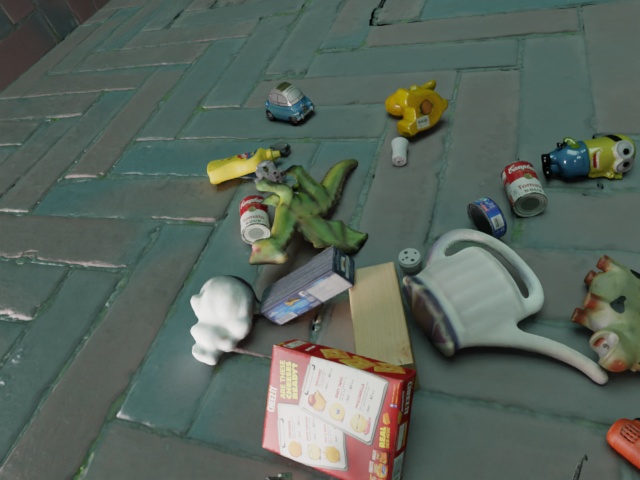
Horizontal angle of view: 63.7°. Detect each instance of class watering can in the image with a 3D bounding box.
[{"bbox_3d":[0.280,0.122,0.859,0.225,0.101,0.355,-24,52,-8],"label":"watering can"}]

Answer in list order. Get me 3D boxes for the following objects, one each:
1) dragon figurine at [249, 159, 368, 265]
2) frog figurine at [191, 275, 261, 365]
[{"bbox_3d":[0.003,-0.057,1.138,0.415,0.119,0.246,-26,63,-32],"label":"dragon figurine"},{"bbox_3d":[-0.195,0.148,0.985,0.138,0.120,0.162,30,48,17],"label":"frog figurine"}]
